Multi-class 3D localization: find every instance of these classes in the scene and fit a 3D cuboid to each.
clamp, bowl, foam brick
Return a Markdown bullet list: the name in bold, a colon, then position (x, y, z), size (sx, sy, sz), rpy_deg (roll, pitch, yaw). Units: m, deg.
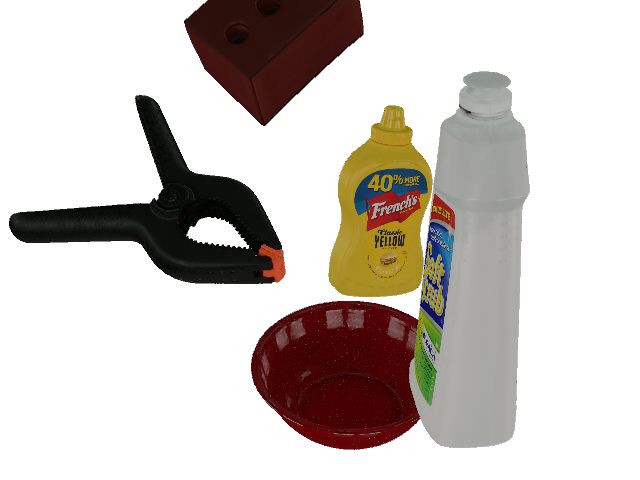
- **clamp**: position (-0.111, -0.031, 0.824), size (0.210, 0.164, 0.036), rpy_deg (21, -32, 18)
- **bowl**: position (0.025, 0.119, 0.878), size (0.162, 0.055, 0.162), rpy_deg (-1, 35, 0)
- **foam brick**: position (-0.023, -0.112, 0.561), size (0.053, 0.078, 0.051), rpy_deg (43, -9, 18)

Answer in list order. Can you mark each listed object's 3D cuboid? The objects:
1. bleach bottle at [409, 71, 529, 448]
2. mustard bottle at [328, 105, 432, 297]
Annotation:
- **bleach bottle**: position (0.099, 0.010, 0.697), size (0.068, 0.251, 0.102), rpy_deg (-4, 30, -5)
- **mustard bottle**: position (0.064, -0.040, 1.070), size (0.096, 0.192, 0.058), rpy_deg (-2, 21, -19)
